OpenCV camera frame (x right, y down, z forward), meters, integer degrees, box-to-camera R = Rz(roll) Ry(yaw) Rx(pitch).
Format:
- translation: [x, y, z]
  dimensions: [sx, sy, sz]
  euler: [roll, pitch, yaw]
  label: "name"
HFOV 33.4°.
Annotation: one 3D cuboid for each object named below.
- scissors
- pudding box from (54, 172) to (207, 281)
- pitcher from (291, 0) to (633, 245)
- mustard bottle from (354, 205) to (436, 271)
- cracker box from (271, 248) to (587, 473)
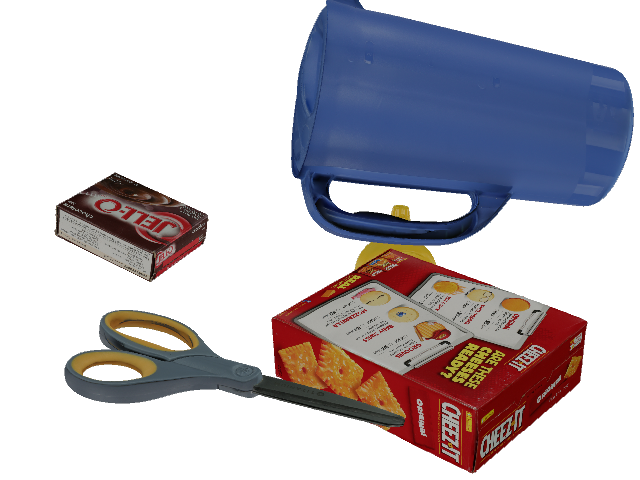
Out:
- translation: [-0.061, 0.085, 0.607]
  dimensions: [0.202, 0.016, 0.096]
  euler: [20, 30, 31]
  label: "scissors"
- translation: [-0.176, -0.014, 0.995]
  dimensions: [0.114, 0.039, 0.089]
  euler: [22, 31, 18]
  label: "pudding box"
- translation: [0.101, -0.084, 0.799]
  dimensions: [0.242, 0.149, 0.145]
  euler: [9, 32, -8]
  label: "pitcher"
- translation: [0.087, 0.054, 1.242]
  dimensions: [0.096, 0.192, 0.058]
  euler: [0, 14, -11]
  label: "mustard bottle"
- translation: [0.090, 0.094, 0.908]
  dimensions: [0.214, 0.072, 0.163]
  euler: [21, 36, 38]
  label: "cracker box"
